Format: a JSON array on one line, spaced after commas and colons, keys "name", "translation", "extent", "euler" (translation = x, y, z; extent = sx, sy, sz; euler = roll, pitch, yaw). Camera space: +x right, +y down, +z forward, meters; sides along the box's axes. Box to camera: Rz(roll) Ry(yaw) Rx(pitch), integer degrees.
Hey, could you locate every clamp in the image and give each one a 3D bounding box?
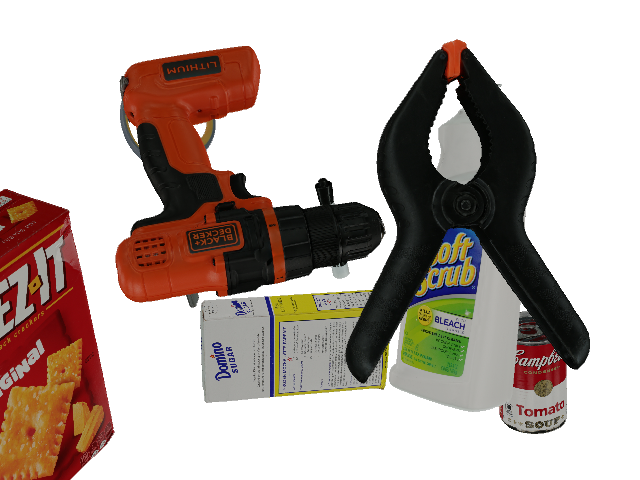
[{"name": "clamp", "translation": [0.060, -0.009, 0.528], "extent": [0.120, 0.171, 0.039], "euler": [-11, -4, -10]}]

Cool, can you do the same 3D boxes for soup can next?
[{"name": "soup can", "translation": [0.208, 0.130, 1.051], "extent": [0.068, 0.102, 0.068], "euler": [-5, 21, 2]}]

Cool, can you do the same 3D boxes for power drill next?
[{"name": "power drill", "translation": [-0.062, -0.051, 0.759], "extent": [0.184, 0.188, 0.057], "euler": [-10, -32, -10]}]

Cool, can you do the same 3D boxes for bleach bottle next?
[{"name": "bleach bottle", "translation": [0.113, 0.001, 0.845], "extent": [0.067, 0.251, 0.103], "euler": [-7, 14, -44]}]

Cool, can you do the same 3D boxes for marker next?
[{"name": "marker", "translation": [0.013, -0.014, 1.181], "extent": [0.020, 0.121, 0.020], "euler": [-9, 28, 5]}]

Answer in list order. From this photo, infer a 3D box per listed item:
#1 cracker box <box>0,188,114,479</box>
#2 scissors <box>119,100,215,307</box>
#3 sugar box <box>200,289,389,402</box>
[{"name": "cracker box", "translation": [-0.229, 0.098, 0.740], "extent": [0.072, 0.214, 0.164], "euler": [15, 37, 25]}, {"name": "scissors", "translation": [-0.115, -0.049, 0.956], "extent": [0.096, 0.202, 0.016], "euler": [-23, -3, -28]}, {"name": "sugar box", "translation": [-0.024, 0.099, 1.008], "extent": [0.176, 0.093, 0.048], "euler": [-1, 25, -7]}]
